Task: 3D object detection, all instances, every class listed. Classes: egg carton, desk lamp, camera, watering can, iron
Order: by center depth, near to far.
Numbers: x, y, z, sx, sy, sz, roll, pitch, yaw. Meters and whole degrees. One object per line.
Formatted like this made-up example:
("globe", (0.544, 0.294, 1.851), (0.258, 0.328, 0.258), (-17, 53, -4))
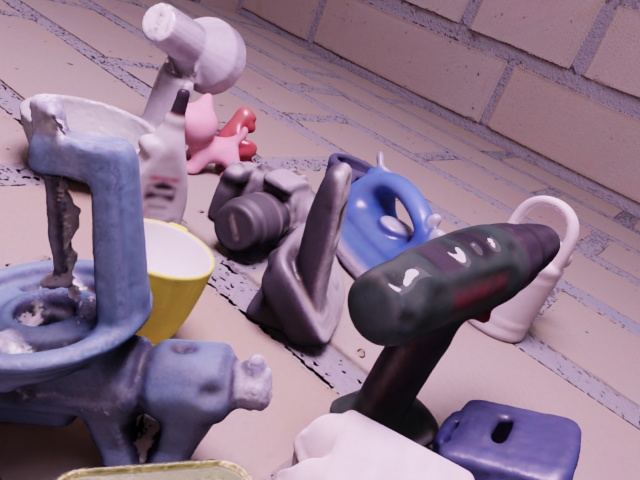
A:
("egg carton", (0.042, 0.182, 0.379), (0.150, 0.069, 0.107), (26, 23, 6))
("camera", (-0.080, -0.043, 0.719), (0.143, 0.101, 0.137), (30, 24, 17))
("iron", (0.106, -0.011, 0.771), (0.119, 0.141, 0.257), (8, 27, -32))
("watering can", (0.276, 0.030, 0.773), (0.100, 0.194, 0.173), (32, 24, 21))
("desk lamp", (-0.225, -0.252, 0.893), (0.117, 0.213, 0.204), (30, 24, 16))

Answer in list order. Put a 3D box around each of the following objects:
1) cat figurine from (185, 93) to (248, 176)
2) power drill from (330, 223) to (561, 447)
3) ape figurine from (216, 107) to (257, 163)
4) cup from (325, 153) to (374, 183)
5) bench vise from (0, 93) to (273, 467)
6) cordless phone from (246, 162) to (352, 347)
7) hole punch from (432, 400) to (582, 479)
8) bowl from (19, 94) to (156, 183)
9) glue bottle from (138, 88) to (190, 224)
("cat figurine", (-0.169, -0.159, 0.867), (0.128, 0.118, 0.067), (8, 27, -32))
("power drill", (0.098, 0.078, 0.480), (0.230, 0.208, 0.075), (-3, 34, -47))
("ape figurine", (-0.136, -0.183, 0.983), (0.076, 0.092, 0.077), (15, 24, -20))
("cup", (0.040, -0.076, 0.912), (0.091, 0.095, 0.118), (24, 23, 1))
("bench vise", (-0.124, 0.034, 0.352), (0.208, 0.220, 0.121), (13, 25, -23))
("cordless phone", (0.005, 0.002, 0.590), (0.094, 0.185, 0.147), (23, 23, 0))
("hole punch", (0.147, 0.175, 0.465), (0.101, 0.091, 0.109), (32, 24, 19))
("bowl", (-0.288, -0.116, 0.715), (0.167, 0.075, 0.167), (20, 23, -8))
("glue bottle", (-0.172, -0.083, 0.624), (0.078, 0.173, 0.037), (0, 32, -43))
